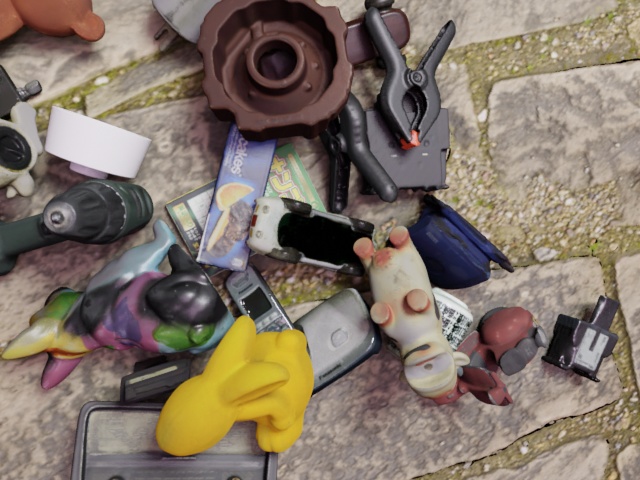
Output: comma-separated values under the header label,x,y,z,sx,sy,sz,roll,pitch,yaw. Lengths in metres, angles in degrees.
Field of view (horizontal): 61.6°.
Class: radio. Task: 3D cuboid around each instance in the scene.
label,x,y,z,sx,sy,sz,roll,pitch,yaw
radio,-0.166,0.264,0.625,0.230,0.073,0.131,5,54,-13

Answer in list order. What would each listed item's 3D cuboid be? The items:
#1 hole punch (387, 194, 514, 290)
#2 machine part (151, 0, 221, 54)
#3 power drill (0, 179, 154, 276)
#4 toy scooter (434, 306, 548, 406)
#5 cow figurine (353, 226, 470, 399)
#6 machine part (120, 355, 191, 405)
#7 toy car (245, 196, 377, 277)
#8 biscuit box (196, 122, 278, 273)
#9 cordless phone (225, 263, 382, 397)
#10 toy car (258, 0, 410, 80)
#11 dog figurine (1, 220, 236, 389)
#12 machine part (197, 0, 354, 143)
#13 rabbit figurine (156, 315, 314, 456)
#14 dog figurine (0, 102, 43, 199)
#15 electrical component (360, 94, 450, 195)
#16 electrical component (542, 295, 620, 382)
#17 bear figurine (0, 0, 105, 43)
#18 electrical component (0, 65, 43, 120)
label,x,y,z,sx,sy,sz,roll,pitch,yaw
hole punch,0.160,0.009,0.692,0.142,0.116,0.092,44,93,-10
machine part,-0.108,-0.307,0.606,0.243,0.079,0.079,-39,100,21
power drill,-0.287,-0.015,0.556,0.207,0.232,0.086,-21,97,8
toy scooter,0.228,0.158,0.698,0.184,0.135,0.075,-37,97,-8
cow figurine,0.107,0.093,0.631,0.085,0.195,0.127,-25,139,14
machine part,-0.191,0.159,0.617,0.084,0.139,0.039,-20,90,-25
toy car,-0.001,-0.002,0.656,0.201,0.056,0.073,14,87,-44
biscuit box,-0.095,-0.064,0.645,0.059,0.063,0.202,13,86,-9
cordless phone,-0.022,0.089,0.670,0.146,0.088,0.184,-37,84,14
toy car,0.019,-0.241,0.679,0.202,0.053,0.089,-22,117,-8
dog figurine,-0.225,0.095,0.596,0.219,0.192,0.108,-37,140,-13
machine part,-0.048,-0.193,0.598,0.179,0.056,0.179,0,83,-1
rabbit figurine,-0.085,0.165,0.562,0.173,0.162,0.122,-13,55,-45
dog figurine,-0.409,-0.097,0.571,0.191,0.121,0.172,-20,97,26
electrical component,0.107,-0.126,0.700,0.115,0.058,0.134,-6,94,-12
electrical component,0.380,0.135,0.770,0.075,0.048,0.119,20,89,-12
bear figurine,-0.345,-0.262,0.572,0.196,0.132,0.120,-12,74,-4
electrical component,-0.376,-0.172,0.623,0.094,0.021,0.063,-30,97,-8
